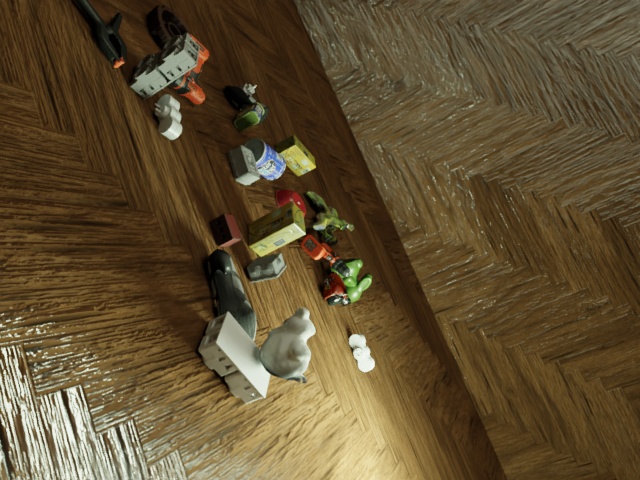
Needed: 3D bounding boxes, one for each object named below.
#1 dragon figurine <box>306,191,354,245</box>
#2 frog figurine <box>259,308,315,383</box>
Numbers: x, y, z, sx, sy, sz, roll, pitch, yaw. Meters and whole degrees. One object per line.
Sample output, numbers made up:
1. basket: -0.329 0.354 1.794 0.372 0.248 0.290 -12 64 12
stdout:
1. dragon figurine: 0.007 -0.110 2.184 0.121 0.246 0.407 -42 -22 12
2. frog figurine: -0.070 0.239 1.211 0.122 0.158 0.139 12 10 -30
